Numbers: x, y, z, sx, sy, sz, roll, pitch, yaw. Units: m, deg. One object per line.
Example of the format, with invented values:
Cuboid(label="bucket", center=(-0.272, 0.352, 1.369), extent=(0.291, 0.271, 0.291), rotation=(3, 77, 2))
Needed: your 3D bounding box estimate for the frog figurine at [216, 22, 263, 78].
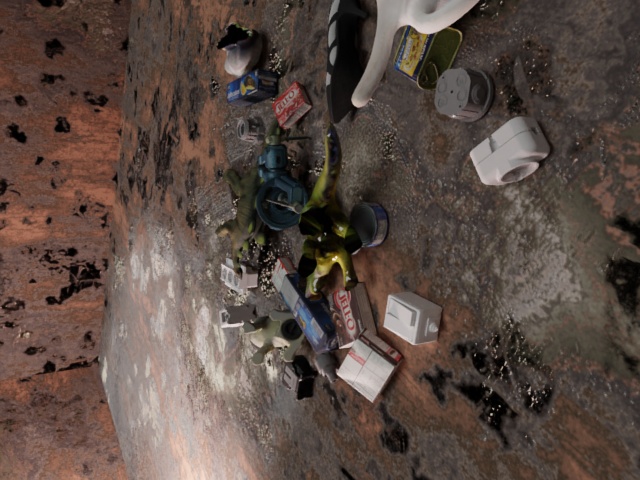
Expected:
Cuboid(label="frog figurine", center=(-0.209, -0.497, 1.410), extent=(0.122, 0.140, 0.156), rotation=(-7, -31, 4))

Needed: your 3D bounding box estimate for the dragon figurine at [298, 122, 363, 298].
Cuboid(label="dragon figurine", center=(0.003, -0.052, 1.024), extent=(0.122, 0.403, 0.247), rotation=(0, 22, -10))

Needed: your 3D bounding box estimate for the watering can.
Cuboid(label="watering can", center=(0.140, -0.374, 0.790), extent=(0.102, 0.345, 0.229), rotation=(35, 18, -43))
